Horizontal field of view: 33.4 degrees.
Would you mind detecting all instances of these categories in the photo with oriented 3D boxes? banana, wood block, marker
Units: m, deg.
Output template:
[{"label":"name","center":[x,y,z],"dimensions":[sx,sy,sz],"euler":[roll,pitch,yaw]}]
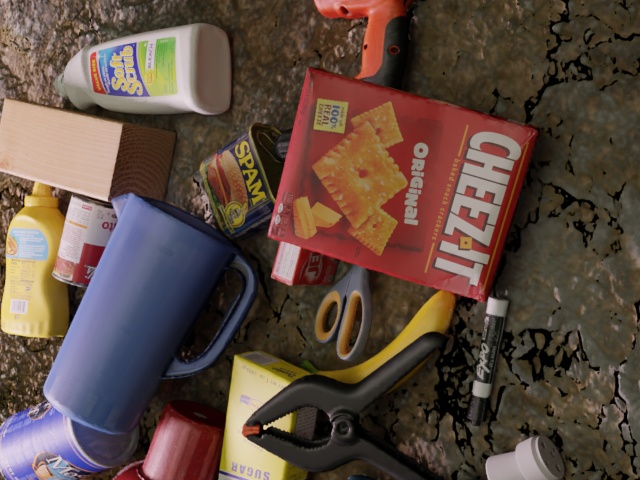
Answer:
[{"label":"banana","center":[0.058,0.117,1.046],"dimensions":[0.198,0.037,0.069],"euler":[-29,72,30]},{"label":"wood block","center":[-0.280,-0.104,1.260],"dimensions":[0.206,0.090,0.091],"euler":[15,96,35]},{"label":"marker","center":[0.155,0.113,0.989],"dimensions":[0.020,0.020,0.121],"euler":[13,96,34]}]

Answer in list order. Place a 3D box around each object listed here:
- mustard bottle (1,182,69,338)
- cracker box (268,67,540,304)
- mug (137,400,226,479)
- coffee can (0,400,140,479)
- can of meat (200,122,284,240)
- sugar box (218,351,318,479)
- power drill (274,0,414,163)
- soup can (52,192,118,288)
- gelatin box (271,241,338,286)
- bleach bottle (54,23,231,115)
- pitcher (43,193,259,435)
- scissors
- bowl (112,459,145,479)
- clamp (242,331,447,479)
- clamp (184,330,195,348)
[{"label":"mustard bottle","center":[-0.348,0.022,1.320],"dimensions":[0.096,0.058,0.191],"euler":[3,90,38]},{"label":"cracker box","center":[0.074,-0.052,0.973],"dimensions":[0.214,0.072,0.164],"euler":[17,101,10]},{"label":"mug","center":[-0.144,0.222,1.160],"dimensions":[0.081,0.093,0.117],"euler":[-70,21,5]},{"label":"coffee can","center":[-0.296,0.232,1.248],"dimensions":[0.141,0.102,0.103],"euler":[-25,74,32]},{"label":"can of meat","center":[-0.073,-0.060,1.134],"dimensions":[0.084,0.057,0.102],"euler":[-30,72,33]},{"label":"sugar box","center":[-0.055,0.211,1.097],"dimensions":[0.093,0.048,0.176],"euler":[20,107,38]},{"label":"power drill","center":[0.032,-0.165,1.066],"dimensions":[0.185,0.057,0.187],"euler":[-3,89,31]},{"label":"soup can","center":[-0.271,0.000,1.263],"dimensions":[0.069,0.068,0.102],"euler":[20,99,34]},{"label":"gelatin box","center":[-0.007,0.001,1.074],"dimensions":[0.030,0.073,0.089],"euler":[19,99,33]},{"label":"bleach bottle","center":[-0.216,-0.185,1.237],"dimensions":[0.251,0.067,0.102],"euler":[-2,87,37]},{"label":"pitcher","center":[-0.185,0.084,1.135],"dimensions":[0.149,0.144,0.243],"euler":[29,93,53]},{"label":"scissors","center":[0.034,0.023,1.076],"dimensions":[0.096,0.016,0.201],"euler":[-13,64,54]},{"label":"bowl","center":[-0.209,0.333,1.212],"dimensions":[0.162,0.055,0.162],"euler":[-2,86,35]},{"label":"clamp","center":[0.032,0.183,1.013],"dimensions":[0.210,0.036,0.164],"euler":[-11,95,12]},{"label":"clamp","center":[-0.213,0.055,1.232],"dimensions":[0.120,0.039,0.171],"euler":[-17,75,13]}]
